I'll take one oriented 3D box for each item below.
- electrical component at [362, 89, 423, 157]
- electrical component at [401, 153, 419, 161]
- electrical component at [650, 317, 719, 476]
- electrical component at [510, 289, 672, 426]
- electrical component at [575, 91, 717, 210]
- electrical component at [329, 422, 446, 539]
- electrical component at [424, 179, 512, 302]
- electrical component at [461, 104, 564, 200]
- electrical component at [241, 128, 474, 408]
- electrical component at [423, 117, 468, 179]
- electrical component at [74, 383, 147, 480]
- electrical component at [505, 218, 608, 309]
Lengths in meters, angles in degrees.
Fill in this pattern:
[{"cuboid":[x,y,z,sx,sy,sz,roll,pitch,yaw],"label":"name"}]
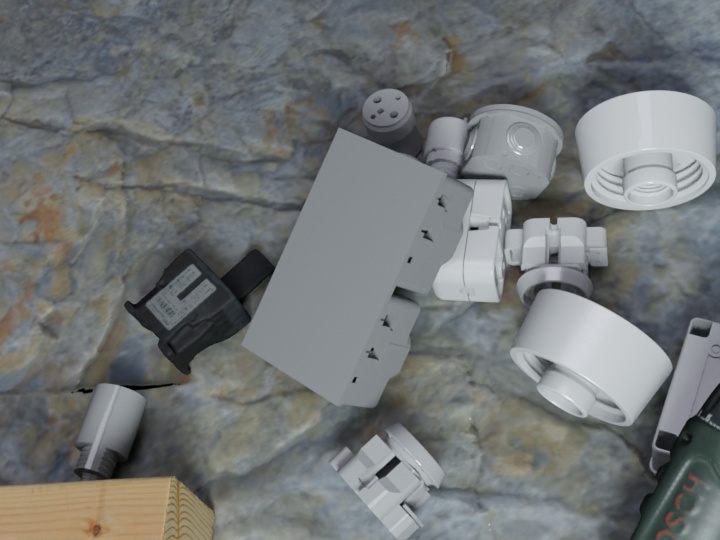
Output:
[{"cuboid":[0.028,-0.125,0.940,0.045,0.055,0.045,-7,59,11],"label":"electrical component"},{"cuboid":[0.029,-0.065,0.911,0.066,0.048,0.055,0,67,18],"label":"electrical component"},{"cuboid":[0.267,0.101,0.739,0.109,0.056,0.108,15,65,23],"label":"electrical component"},{"cuboid":[0.157,0.069,0.761,0.108,0.108,0.060,28,76,27],"label":"electrical component"},{"cuboid":[0.223,-0.084,0.834,0.108,0.108,0.060,-4,65,13],"label":"electrical component"},{"cuboid":[0.024,0.148,0.778,0.057,0.058,0.078,-42,58,-8],"label":"electrical component"},{"cuboid":[0.086,-0.024,0.865,0.059,0.053,0.095,2,61,17],"label":"electrical component"},{"cuboid":[0.124,-0.097,0.884,0.080,0.080,0.051,8,68,20],"label":"electrical component"},{"cuboid":[0.000,0.000,0.829,0.105,0.060,0.186,28,96,35],"label":"electrical component"},{"cuboid":[0.074,-0.094,0.918,0.040,0.040,0.078,3,61,17],"label":"electrical component"},{"cuboid":[-0.203,0.136,0.855,0.043,0.043,0.081,5,62,18],"label":"electrical component"},{"cuboid":[0.151,-0.002,0.832,0.078,0.058,0.057,-1,57,15],"label":"electrical component"}]
